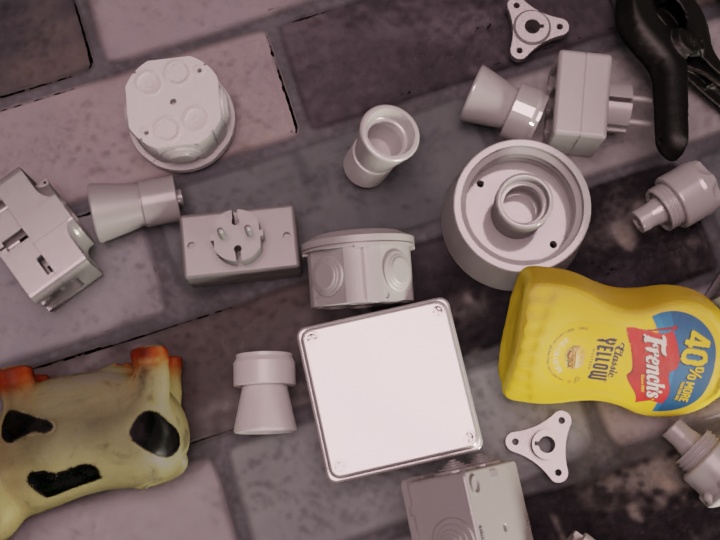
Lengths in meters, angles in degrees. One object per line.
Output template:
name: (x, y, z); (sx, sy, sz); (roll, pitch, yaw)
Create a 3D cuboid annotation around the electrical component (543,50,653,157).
electrical component: (0.181, -0.122, 0.804); (0.077, 0.047, 0.065); (6, 79, 1)

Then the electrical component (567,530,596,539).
electrical component: (0.148, 0.232, 0.732); (0.056, 0.050, 0.089); (36, 81, 6)

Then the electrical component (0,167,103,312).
electrical component: (-0.232, -0.024, 0.779); (0.056, 0.050, 0.089); (-37, 82, -7)

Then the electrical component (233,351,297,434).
electrical component: (-0.067, 0.087, 0.761); (0.045, 0.045, 0.055); (-2, 78, -1)

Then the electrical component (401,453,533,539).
electrical component: (0.077, 0.175, 0.718); (0.048, 0.100, 0.099); (-18, 78, 29)

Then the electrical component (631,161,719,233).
electrical component: (0.231, -0.050, 0.793); (0.062, 0.043, 0.043); (-29, 81, -5)

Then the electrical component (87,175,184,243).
electrical component: (-0.163, -0.047, 0.790); (0.065, 0.044, 0.044); (-11, 79, -8)

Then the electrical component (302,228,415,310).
electrical component: (0.000, 0.000, 0.763); (0.080, 0.080, 0.051); (-4, 85, -1)

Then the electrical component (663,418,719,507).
electrical component: (0.243, 0.132, 0.757); (0.048, 0.048, 0.062); (-44, 75, -8)

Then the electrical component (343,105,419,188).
electrical component: (0.012, -0.087, 0.786); (0.044, 0.065, 0.044); (6, 70, -16)

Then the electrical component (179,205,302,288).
electrical component: (-0.086, -0.021, 0.767); (0.083, 0.075, 0.047); (-6, 79, -2)

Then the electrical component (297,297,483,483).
electrical component: (0.020, 0.085, 0.757); (0.109, 0.056, 0.108); (-12, 79, -3)

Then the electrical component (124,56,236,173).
electrical component: (-0.135, -0.116, 0.798); (0.080, 0.051, 0.080); (0, 79, 0)

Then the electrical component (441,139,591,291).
electrical component: (0.115, -0.043, 0.781); (0.108, 0.060, 0.108); (0, 79, -1)

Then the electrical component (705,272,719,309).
electrical component: (0.342, 0.048, 0.743); (0.186, 0.105, 0.060); (35, 80, 6)

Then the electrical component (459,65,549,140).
electrical component: (0.108, -0.122, 0.805); (0.055, 0.045, 0.045); (23, 79, 4)
